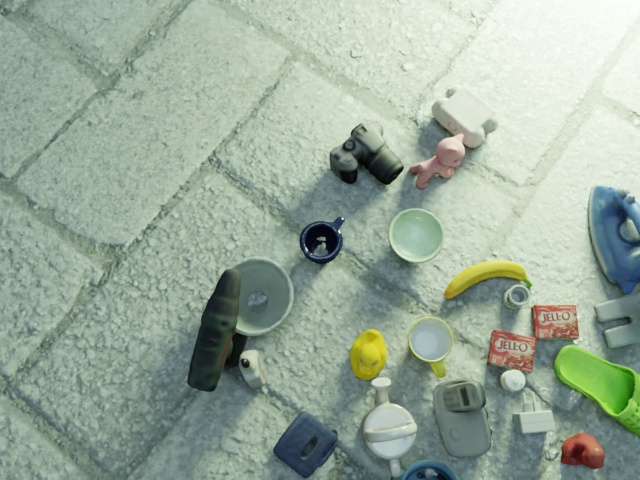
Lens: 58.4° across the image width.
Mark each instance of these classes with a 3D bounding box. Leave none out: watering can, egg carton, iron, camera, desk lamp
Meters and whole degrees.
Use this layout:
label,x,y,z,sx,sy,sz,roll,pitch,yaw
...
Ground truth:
label,x,y,z,sx,sy,sz,roll,pitch,yaw
watering can,0.126,0.354,1.082,0.101,0.194,0.172,-30,75,-8
egg carton,0.338,-0.289,1.338,0.107,0.069,0.150,-43,77,-11
iron,0.657,-0.024,1.215,0.118,0.141,0.258,-15,73,-3
camera,0.113,-0.185,1.293,0.143,0.101,0.136,-41,77,-10
desk lamp,0.693,0.137,1.128,0.203,0.213,0.118,-15,73,-3

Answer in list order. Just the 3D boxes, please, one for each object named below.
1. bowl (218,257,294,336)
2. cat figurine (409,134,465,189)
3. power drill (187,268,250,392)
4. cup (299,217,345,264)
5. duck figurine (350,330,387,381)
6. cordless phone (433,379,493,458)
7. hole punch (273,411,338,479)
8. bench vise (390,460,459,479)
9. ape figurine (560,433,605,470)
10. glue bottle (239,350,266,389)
label,x,y,z,sx,sy,sz,roll,pitch,yaw
bowl,-0.136,0.124,1.218,0.167,0.075,0.167,0,73,1
cat figurine,0.269,-0.181,1.281,0.128,0.118,0.067,-26,74,-7
power drill,-0.192,0.184,1.130,0.075,0.208,0.230,14,74,5
cup,0.011,0.004,1.241,0.091,0.095,0.118,38,77,12
duck figurine,0.101,0.233,1.175,0.077,0.086,0.104,14,74,5
cordless phone,0.282,0.337,1.089,0.094,0.185,0.147,-13,73,-3
hole punch,-0.025,0.400,1.124,0.101,0.091,0.109,37,77,11
bench vise,0.237,0.462,1.034,0.207,0.220,0.121,-3,73,0
ape figurine,0.518,0.415,1.111,0.077,0.092,0.076,40,78,12
glue bottle,-0.137,0.250,1.128,0.037,0.173,0.078,-16,73,-3
